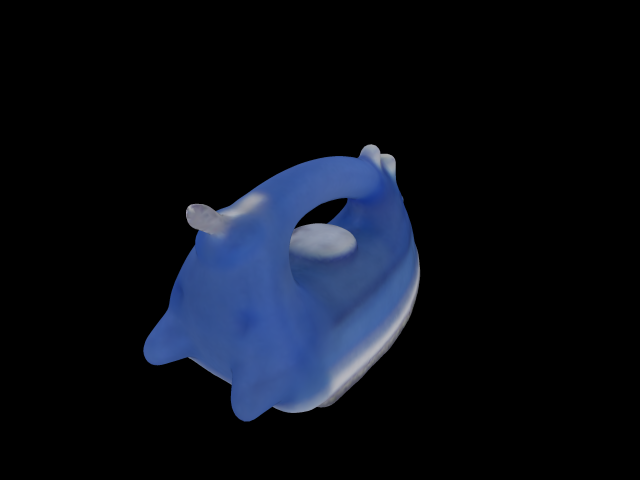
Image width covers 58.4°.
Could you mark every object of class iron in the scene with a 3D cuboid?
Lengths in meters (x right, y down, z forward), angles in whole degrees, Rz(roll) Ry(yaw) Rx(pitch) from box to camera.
[{"bbox_3d":[0.004,0.001,0.400,0.118,0.141,0.259,20,34,32],"label":"iron"}]
